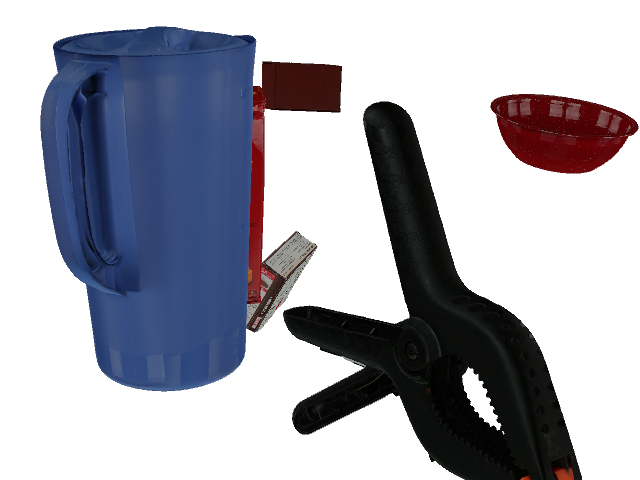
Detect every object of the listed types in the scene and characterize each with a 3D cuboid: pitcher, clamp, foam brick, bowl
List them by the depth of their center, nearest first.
[{"bbox_3d":[0.058,0.042,0.536,0.036,0.165,0.210,-12,42,-34],"label":"clamp"},{"bbox_3d":[-0.114,-0.021,0.732,0.149,0.243,0.145,-6,19,-17],"label":"pitcher"},{"bbox_3d":[0.072,0.105,0.805,0.120,0.039,0.171,18,40,32],"label":"clamp"},{"bbox_3d":[-0.021,-0.167,1.163,0.078,0.051,0.053,0,11,-17],"label":"foam brick"},{"bbox_3d":[0.265,-0.115,1.183,0.162,0.055,0.162,5,23,-2],"label":"bowl"}]

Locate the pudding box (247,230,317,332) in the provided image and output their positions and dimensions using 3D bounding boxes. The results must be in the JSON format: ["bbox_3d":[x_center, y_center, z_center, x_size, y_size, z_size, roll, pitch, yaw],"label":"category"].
[{"bbox_3d":[-0.054,0.048,1.272,0.039,0.090,0.113,32,27,4],"label":"pudding box"}]

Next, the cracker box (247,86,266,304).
[{"bbox_3d":[-0.138,-0.041,1.045,0.164,0.214,0.072,-1,21,-9],"label":"cracker box"}]

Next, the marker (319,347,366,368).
[{"bbox_3d":[0.053,0.119,1.041,0.121,0.020,0.020,22,5,14],"label":"marker"}]
